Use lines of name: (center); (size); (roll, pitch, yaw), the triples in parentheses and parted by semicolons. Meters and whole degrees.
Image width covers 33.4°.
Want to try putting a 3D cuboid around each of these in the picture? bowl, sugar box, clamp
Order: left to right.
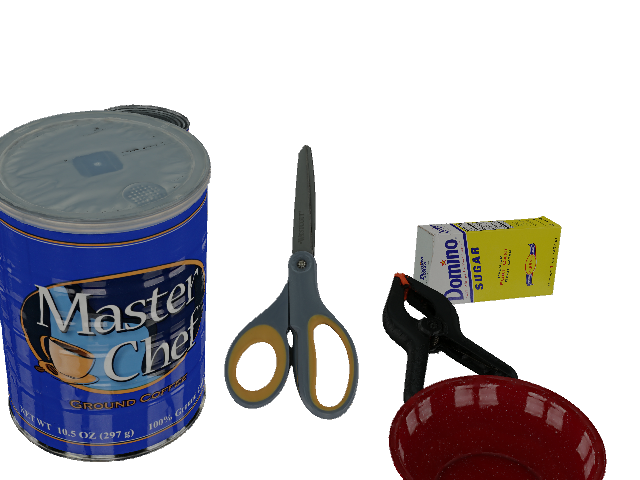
clamp: (0.122, 0.100, 1.076); (0.120, 0.171, 0.039); (1, -45, -18)
sugar box: (0.200, 0.025, 1.280); (0.176, 0.093, 0.048); (-6, 20, -23)
bowl: (0.132, 0.174, 0.815); (0.162, 0.055, 0.162); (0, 33, 0)

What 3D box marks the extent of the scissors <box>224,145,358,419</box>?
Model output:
scissors: (-0.029, 0.030, 0.720); (0.096, 0.202, 0.016); (-15, -28, -2)

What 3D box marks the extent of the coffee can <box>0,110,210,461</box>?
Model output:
coffee can: (-0.106, 0.022, 0.522); (0.103, 0.140, 0.103); (3, 33, -2)

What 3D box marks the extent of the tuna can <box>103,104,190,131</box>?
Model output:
tuna can: (-0.168, -0.099, 1.011); (0.086, 0.034, 0.086); (6, 24, -3)
